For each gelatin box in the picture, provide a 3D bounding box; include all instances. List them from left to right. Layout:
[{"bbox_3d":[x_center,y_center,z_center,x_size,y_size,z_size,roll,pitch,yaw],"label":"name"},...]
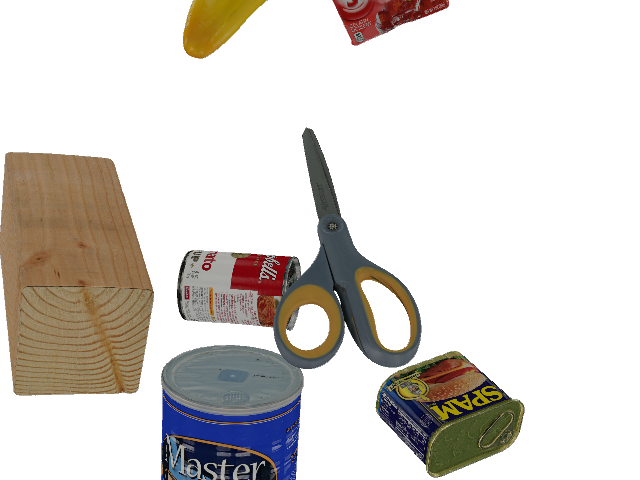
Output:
[{"bbox_3d":[0.053,-0.213,0.886,0.089,0.073,0.030,-19,28,16],"label":"gelatin box"}]

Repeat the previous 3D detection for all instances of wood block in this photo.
[{"bbox_3d":[-0.192,0.018,0.814,0.090,0.091,0.206,2,29,-21],"label":"wood block"}]

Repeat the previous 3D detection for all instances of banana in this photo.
[{"bbox_3d":[-0.015,-0.174,0.696,0.197,0.069,0.037,-23,-9,-33],"label":"banana"}]

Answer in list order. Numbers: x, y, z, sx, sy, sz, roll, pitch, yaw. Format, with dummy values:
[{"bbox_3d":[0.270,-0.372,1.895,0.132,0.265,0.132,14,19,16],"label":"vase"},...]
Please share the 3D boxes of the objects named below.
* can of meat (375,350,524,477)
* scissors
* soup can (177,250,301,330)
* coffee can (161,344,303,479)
[{"bbox_3d":[0.111,0.148,0.931,0.101,0.057,0.084,-15,36,-28],"label":"can of meat"},{"bbox_3d":[-0.007,0.006,0.676,0.096,0.202,0.016,-21,-38,-15],"label":"scissors"},{"bbox_3d":[-0.074,0.045,0.988,0.102,0.068,0.068,4,1,11],"label":"soup can"},{"bbox_3d":[-0.067,0.162,0.790,0.103,0.140,0.103,3,18,-1],"label":"coffee can"}]
